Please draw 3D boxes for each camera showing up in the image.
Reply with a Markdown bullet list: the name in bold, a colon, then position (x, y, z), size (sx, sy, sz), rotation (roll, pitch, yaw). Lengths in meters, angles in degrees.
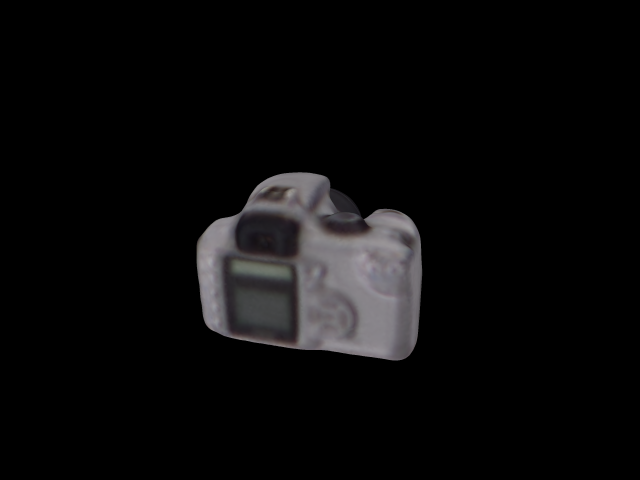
- **camera**: position (0.004, 0.001, 0.400), size (0.143, 0.101, 0.137), rotation (6, 23, 15)
